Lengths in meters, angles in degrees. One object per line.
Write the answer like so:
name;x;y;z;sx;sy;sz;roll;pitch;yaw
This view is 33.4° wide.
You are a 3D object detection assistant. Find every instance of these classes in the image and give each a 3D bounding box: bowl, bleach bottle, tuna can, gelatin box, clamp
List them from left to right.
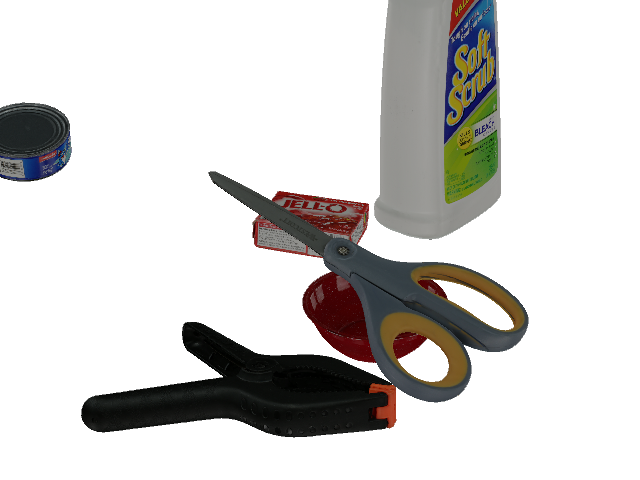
tuna can;-0.284;-0.095;1.030;0.086;0.034;0.086;3;42;-3
clamp;-0.045;0.102;0.777;0.210;0.036;0.164;3;19;13
gelatin box;-0.008;-0.015;0.952;0.089;0.030;0.073;9;25;13
bowl;0.061;0.089;1.192;0.162;0.055;0.162;-1;28;0
bleach bottle;0.081;-0.133;0.741;0.068;0.251;0.102;21;37;39

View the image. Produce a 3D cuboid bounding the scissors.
scissors;0.012;0.025;0.581;0.202;0.096;0.016;20;-40;10
